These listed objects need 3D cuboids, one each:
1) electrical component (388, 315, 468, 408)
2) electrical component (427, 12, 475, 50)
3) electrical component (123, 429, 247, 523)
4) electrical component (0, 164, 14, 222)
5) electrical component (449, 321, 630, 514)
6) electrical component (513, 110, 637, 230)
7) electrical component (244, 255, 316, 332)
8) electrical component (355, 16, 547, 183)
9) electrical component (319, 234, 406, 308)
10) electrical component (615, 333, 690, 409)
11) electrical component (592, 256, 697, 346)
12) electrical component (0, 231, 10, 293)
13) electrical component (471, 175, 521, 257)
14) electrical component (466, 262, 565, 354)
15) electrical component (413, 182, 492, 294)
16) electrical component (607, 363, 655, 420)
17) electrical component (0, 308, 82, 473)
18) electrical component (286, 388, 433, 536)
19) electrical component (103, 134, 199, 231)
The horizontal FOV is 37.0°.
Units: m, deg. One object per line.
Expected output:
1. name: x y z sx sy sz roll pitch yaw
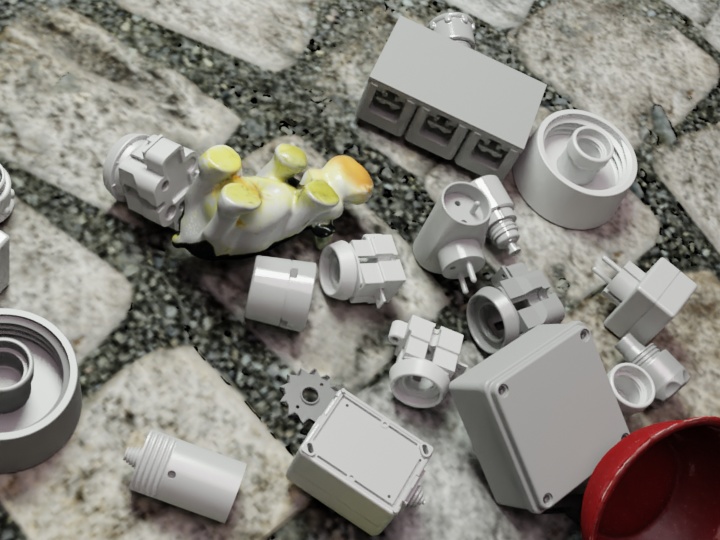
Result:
1. electrical component: 0.050 0.074 0.843 0.066 0.048 0.055 22 47 -4
2. electrical component: 0.090 -0.213 1.038 0.048 0.048 0.062 1 65 -17
3. electrical component: -0.124 0.141 0.744 0.081 0.043 0.043 21 55 -4
4. electrical component: -0.285 -0.065 0.810 0.048 0.062 0.048 8 60 -14
5. electrical component: 0.138 0.109 0.816 0.109 0.056 0.108 -29 101 -30
6. electrical component: 0.202 -0.098 0.991 0.108 0.060 0.108 8 57 -13
7. electrical component: -0.062 0.017 0.836 0.047 0.055 0.055 11 56 -6
8. electrical component: 0.082 -0.153 0.985 0.150 0.061 0.089 25 55 -2
9. electrical component: 0.000 0.000 0.873 0.055 0.048 0.066 -2 59 -28
10. electrical component: 0.241 0.081 0.901 0.043 0.043 0.062 -32 71 -31
11. electrical component: 0.234 0.018 0.924 0.077 0.065 0.047 41 56 9
12. electrical component: -0.291 0.006 0.761 0.047 0.065 0.076 31 55 3
13. electrical component: 0.118 -0.047 0.943 0.040 0.040 0.078 -15 65 -26
14. electrical component: 0.125 0.037 0.883 0.057 0.058 0.078 -17 66 -29
15. electrical component: 0.081 -0.019 0.891 0.044 0.077 0.079 -4 60 -20
16. electrical component: 0.212 0.103 0.875 0.040 0.046 0.040 8 57 -13
17. electrical component: -0.244 0.077 0.734 0.108 0.060 0.108 8 57 -13
18. electrical component: 0.004 0.144 0.772 0.096 0.061 0.061 33 54 4
19. electrical component: -0.165 -0.074 0.852 0.057 0.078 0.058 25 54 22
